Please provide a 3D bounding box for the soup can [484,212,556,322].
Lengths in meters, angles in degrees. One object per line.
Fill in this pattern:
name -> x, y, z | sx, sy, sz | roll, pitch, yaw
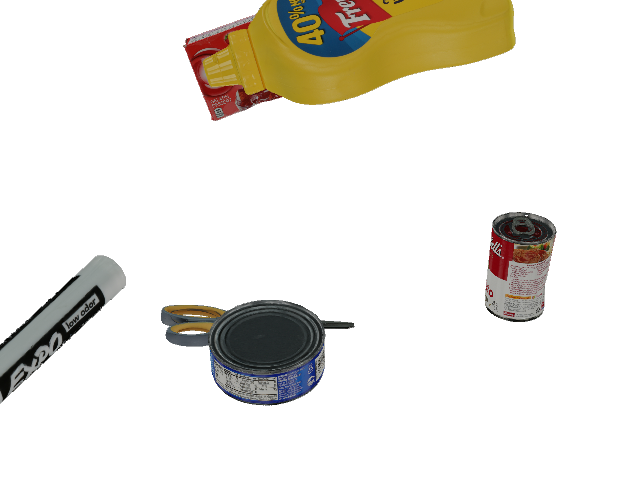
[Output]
soup can -> 0.217, 0.029, 1.165 | 0.068, 0.102, 0.068 | 1, 30, -1

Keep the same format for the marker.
marker -> -0.125, 0.049, 0.442 | 0.020, 0.020, 0.121 | 0, 35, 40

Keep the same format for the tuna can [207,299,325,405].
tuna can -> -0.039, 0.082, 0.785 | 0.086, 0.034, 0.086 | -1, 33, 1

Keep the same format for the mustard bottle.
mustard bottle -> 0.019, -0.133, 0.677 | 0.191, 0.096, 0.058 | -17, -38, 1

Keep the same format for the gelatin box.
gelatin box -> -0.067, -0.155, 0.940 | 0.089, 0.073, 0.030 | -18, 22, 5

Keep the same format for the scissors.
scissors -> -0.071, 0.092, 1.096 | 0.202, 0.016, 0.096 | 6, 18, 9
